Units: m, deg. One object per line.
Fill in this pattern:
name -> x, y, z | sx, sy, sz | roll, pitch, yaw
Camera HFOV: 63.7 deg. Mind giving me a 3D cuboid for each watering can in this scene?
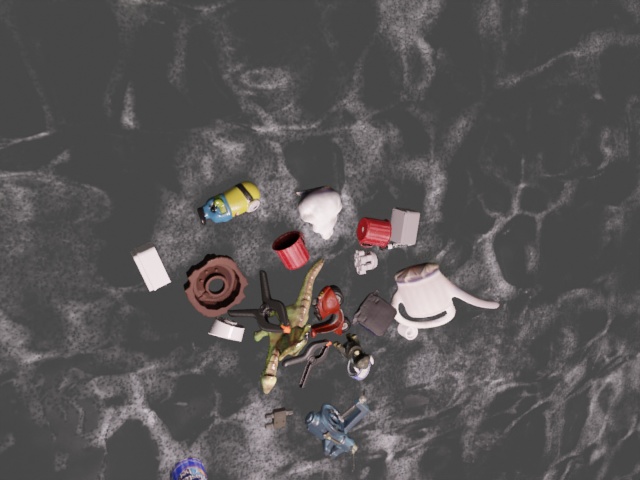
watering can -> 0.388, 0.174, 1.696 | 0.345, 0.105, 0.222 | -18, 101, 21

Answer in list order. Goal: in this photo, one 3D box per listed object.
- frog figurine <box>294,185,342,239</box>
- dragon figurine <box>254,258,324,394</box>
frog figurine -> 0.005, -0.077, 1.525 | 0.138, 0.122, 0.159 | -18, 98, -40
dragon figurine -> -0.070, 0.250, 1.495 | 0.121, 0.245, 0.410 | 30, 90, -23
